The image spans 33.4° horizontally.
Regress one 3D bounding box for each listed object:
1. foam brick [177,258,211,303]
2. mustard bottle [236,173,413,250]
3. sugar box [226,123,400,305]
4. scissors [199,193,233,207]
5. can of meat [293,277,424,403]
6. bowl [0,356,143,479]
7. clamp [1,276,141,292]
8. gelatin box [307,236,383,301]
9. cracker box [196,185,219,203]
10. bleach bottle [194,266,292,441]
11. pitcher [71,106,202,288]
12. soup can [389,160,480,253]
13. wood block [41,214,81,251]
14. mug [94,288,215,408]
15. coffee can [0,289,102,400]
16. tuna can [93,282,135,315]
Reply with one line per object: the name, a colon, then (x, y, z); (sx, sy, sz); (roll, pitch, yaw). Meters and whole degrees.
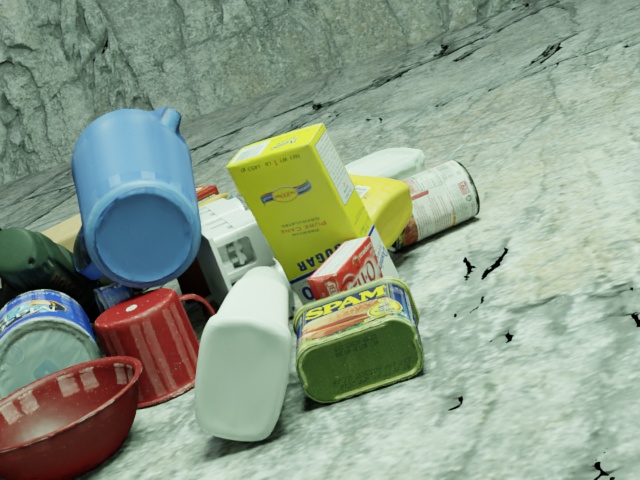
foam brick: (-0.148, 0.025, 1.247); (0.053, 0.078, 0.051); (-20, 13, -8)
mustard bottle: (-0.008, -0.038, 1.092); (0.192, 0.058, 0.096); (16, 49, 33)
sugar box: (-0.004, -0.014, 0.984); (0.093, 0.176, 0.048); (-13, 26, 30)
scissors: (-0.179, -0.011, 1.227); (0.096, 0.016, 0.201); (-7, 18, 42)
can of meat: (0.030, 0.079, 0.839); (0.102, 0.057, 0.084); (-19, 17, 6)
bowl: (-0.214, 0.157, 0.887); (0.162, 0.055, 0.162); (-19, 14, 5)
clamp: (-0.312, 0.050, 1.291); (0.164, 0.036, 0.210); (-17, -20, 1)
gelatin box: (0.029, 0.047, 0.922); (0.030, 0.073, 0.089); (-13, 16, 27)
cracker box: (-0.261, -0.020, 1.584); (0.163, 0.072, 0.214); (-31, 18, -34)
bleach bottle: (-0.055, 0.072, 0.894); (0.068, 0.102, 0.251); (10, 15, -1)
pitcher: (-0.191, -0.034, 1.085); (0.145, 0.149, 0.243); (-10, 22, -8)
soup can: (0.110, -0.037, 1.136); (0.102, 0.068, 0.069); (-23, 14, -13)
wood block: (-0.291, 0.011, 1.406); (0.206, 0.091, 0.090); (-25, 20, 11)
mug: (-0.146, 0.091, 0.985); (0.117, 0.081, 0.093); (-28, 16, -28)
coffee can: (-0.268, 0.111, 1.039); (0.102, 0.103, 0.140); (-23, 14, -11)
tuna can: (-0.198, 0.083, 1.079); (0.033, 0.086, 0.086); (-22, 14, -16)
